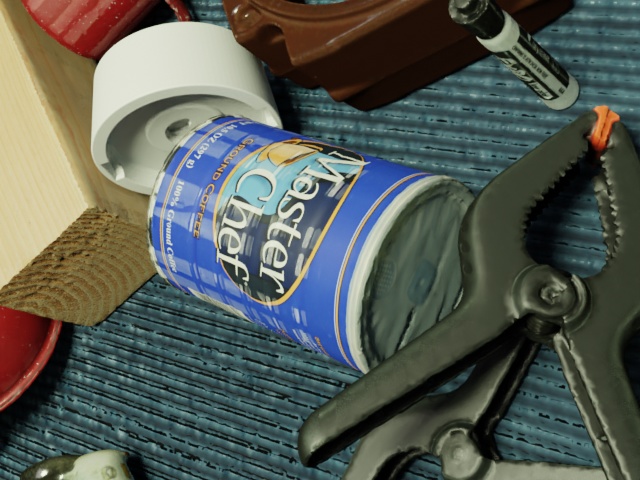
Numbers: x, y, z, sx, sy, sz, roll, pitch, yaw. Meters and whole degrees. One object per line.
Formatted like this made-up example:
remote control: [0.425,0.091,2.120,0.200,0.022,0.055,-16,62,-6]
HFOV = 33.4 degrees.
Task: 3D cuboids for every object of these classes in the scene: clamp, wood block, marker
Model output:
clamp: [0.088,0.032,0.468,0.164,0.036,0.210,12,67,7]
wood block: [-0.179,-0.058,0.682,0.091,0.090,0.206,-41,58,17]
marker: [0.091,-0.088,0.492,0.020,0.121,0.020,-9,73,31]
clamp: [0.080,0.107,0.498,0.171,0.039,0.120,-42,53,14]

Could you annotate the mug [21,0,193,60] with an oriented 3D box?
mug: [-0.133,-0.162,0.689,0.082,0.093,0.117,-41,94,23]

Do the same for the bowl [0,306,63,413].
bowl: [-0.246,0.041,0.667,0.162,0.055,0.162,-3,57,5]

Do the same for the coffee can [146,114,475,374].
coffee can: [-0.004,0.001,0.542,0.141,0.102,0.103,20,89,36]
